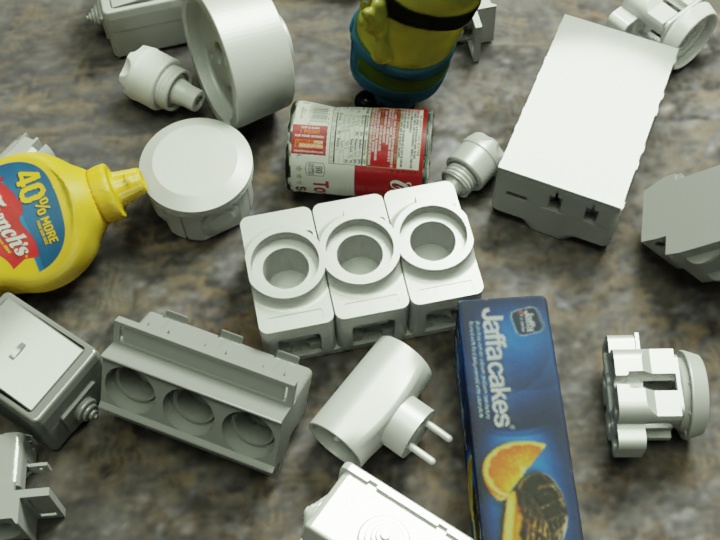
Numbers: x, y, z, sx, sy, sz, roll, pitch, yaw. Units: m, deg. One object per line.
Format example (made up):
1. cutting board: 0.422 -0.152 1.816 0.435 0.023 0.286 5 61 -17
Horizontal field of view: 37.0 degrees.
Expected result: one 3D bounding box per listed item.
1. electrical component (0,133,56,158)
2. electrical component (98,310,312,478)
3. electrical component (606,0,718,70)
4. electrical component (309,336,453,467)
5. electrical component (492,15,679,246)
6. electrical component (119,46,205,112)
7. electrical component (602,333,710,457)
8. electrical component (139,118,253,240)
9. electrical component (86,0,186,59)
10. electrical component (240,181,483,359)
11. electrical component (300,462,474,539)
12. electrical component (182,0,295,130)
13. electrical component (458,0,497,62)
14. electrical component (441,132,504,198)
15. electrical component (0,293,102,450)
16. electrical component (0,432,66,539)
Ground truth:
1. electrical component: -0.251 -0.073 0.790 0.040 0.040 0.046 25 59 13
2. electrical component: -0.097 0.075 0.691 0.121 0.078 0.063 19 34 10
3. electrical component: 0.241 -0.194 0.843 0.078 0.058 0.057 -37 65 -18
4. electrical component: 0.022 0.095 0.694 0.079 0.044 0.077 34 67 17
5. electrical component: 0.165 -0.101 0.789 0.089 0.061 0.150 20 64 11
6. electrical component: -0.149 -0.142 0.824 0.062 0.043 0.043 28 65 13
7. electrical component: 0.190 0.080 0.694 0.057 0.058 0.078 -1 61 3
8. electrical component: -0.116 -0.065 0.778 0.080 0.051 0.080 0 62 0
9. electrical component: -0.172 -0.216 0.854 0.096 0.061 0.061 -14 63 -7
10. electrical component: 0.000 0.000 0.736 0.150 0.061 0.089 -11 62 -5
11. electrical component: 0.011 0.171 0.623 0.100 0.099 0.048 30 53 15
12. electrical component: -0.085 -0.164 0.802 0.060 0.108 0.108 -21 63 -18
13. electrical component: 0.072 -0.208 0.860 0.064 0.042 0.081 -10 61 -3
14. electrical component: 0.077 -0.071 0.789 0.035 0.035 0.061 37 71 18
15. electrical component: -0.210 0.068 0.700 0.096 0.061 0.061 30 66 16
16. electrical component: -0.230 0.137 0.675 0.081 0.042 0.063 -5 58 -3
